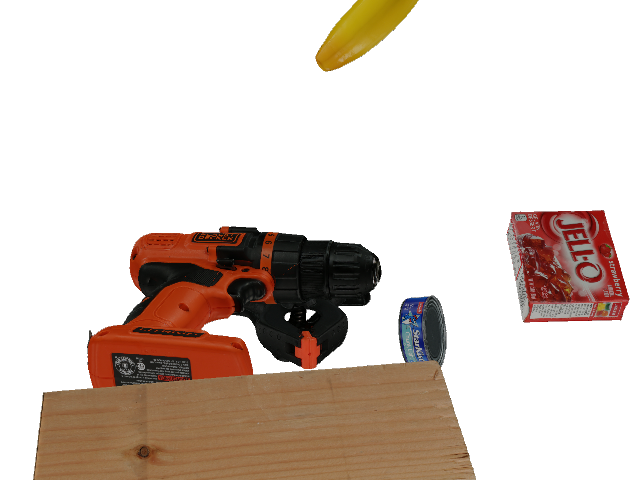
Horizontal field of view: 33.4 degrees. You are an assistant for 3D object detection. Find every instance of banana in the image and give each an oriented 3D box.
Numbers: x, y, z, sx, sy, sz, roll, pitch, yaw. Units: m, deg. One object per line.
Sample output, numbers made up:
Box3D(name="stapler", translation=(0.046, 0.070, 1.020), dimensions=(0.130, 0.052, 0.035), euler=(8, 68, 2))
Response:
Box3D(name="banana", translation=(0.056, -0.205, 0.824), dimensions=(0.070, 0.197, 0.037), euler=(-11, -45, 41))

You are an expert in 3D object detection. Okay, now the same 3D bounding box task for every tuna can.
Box3D(name="tuna can", translation=(0.121, 0.109, 1.260), dimensions=(0.034, 0.086, 0.086), euler=(-6, -2, 23))

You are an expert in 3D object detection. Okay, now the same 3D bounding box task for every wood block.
Box3D(name="wood block", translation=(-0.034, 0.129, 0.545), dimensions=(0.206, 0.090, 0.091), euler=(-4, 37, -6))

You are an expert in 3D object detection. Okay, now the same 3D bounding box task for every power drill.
Box3D(name="power drill", translation=(-0.060, 0.048, 0.715), dimensions=(0.184, 0.057, 0.187), euler=(0, 23, 12))

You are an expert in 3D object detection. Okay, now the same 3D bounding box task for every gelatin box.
Box3D(name="gelatin box", translation=(0.182, 0.017, 0.794), dimensions=(0.073, 0.089, 0.030), euler=(-1, -40, -1))

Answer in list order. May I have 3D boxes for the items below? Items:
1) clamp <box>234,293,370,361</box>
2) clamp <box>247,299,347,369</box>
Box3D(name="clamp", translation=(-0.071, 0.068, 1.196), dimensions=(0.210, 0.036, 0.164), euler=(15, 29, 24))
Box3D(name="clamp", translation=(-0.029, 0.064, 0.940), dimensions=(0.120, 0.039, 0.171), euler=(-7, 16, 4))
